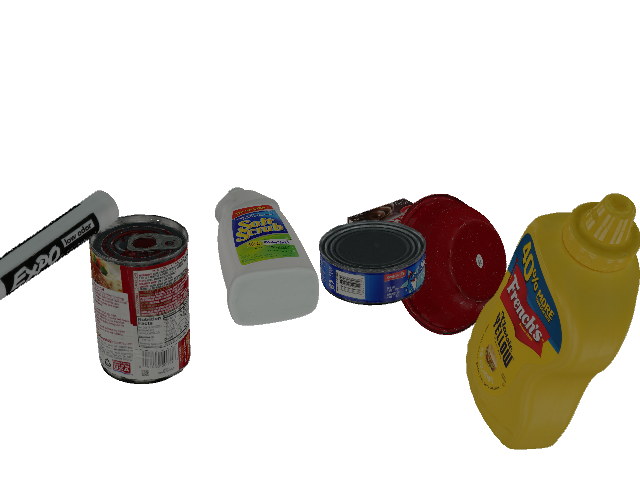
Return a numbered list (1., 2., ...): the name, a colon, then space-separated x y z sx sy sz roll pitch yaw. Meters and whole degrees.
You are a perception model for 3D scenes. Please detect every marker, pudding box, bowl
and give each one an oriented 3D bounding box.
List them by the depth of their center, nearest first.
1. marker: -0.150 0.011 0.537 0.020 0.020 0.120 0 31 43
2. bowl: 0.157 0.025 1.193 0.161 0.162 0.055 0 -5 -39
3. pudding box: 0.109 -0.017 1.552 0.113 0.039 0.090 -21 35 -30

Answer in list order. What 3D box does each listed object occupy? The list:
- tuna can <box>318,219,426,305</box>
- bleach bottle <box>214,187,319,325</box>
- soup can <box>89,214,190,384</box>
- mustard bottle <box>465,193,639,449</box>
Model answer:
1. tuna can: 0.042 0.017 0.858 0.086 0.034 0.086 -2 28 1
2. bleach bottle: -0.079 0.004 1.224 0.102 0.068 0.251 -7 28 -14
3. soup can: -0.126 0.042 0.756 0.068 0.102 0.068 2 29 -1
4. mustard bottle: 0.141 0.040 0.634 0.058 0.096 0.192 0 -38 -13
